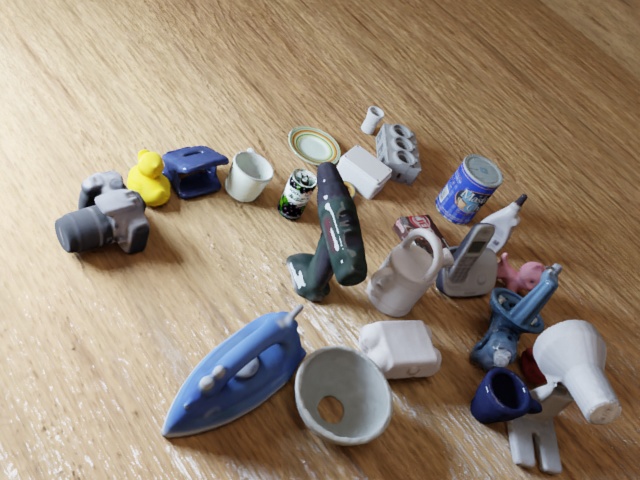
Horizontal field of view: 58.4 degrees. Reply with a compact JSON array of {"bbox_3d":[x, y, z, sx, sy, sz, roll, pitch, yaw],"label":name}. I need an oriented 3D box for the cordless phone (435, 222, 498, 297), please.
[{"bbox_3d":[0.330,0.035,1.190,0.148,0.185,0.094,-2,53,-28],"label":"cordless phone"}]

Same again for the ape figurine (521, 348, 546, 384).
[{"bbox_3d":[0.446,0.239,1.137,0.077,0.092,0.076,41,46,11],"label":"ape figurine"}]

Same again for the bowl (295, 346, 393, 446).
[{"bbox_3d":[0.029,0.260,0.923,0.168,0.074,0.167,14,47,-15],"label":"bowl"}]

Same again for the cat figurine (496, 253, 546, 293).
[{"bbox_3d":[0.443,0.074,1.260,0.127,0.117,0.067,34,45,4],"label":"cat figurine"}]

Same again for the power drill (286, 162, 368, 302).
[{"bbox_3d":[0.010,0.004,1.042,0.076,0.208,0.229,-2,53,-28],"label":"power drill"}]

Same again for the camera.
[{"bbox_3d":[-0.375,-0.044,0.968,0.137,0.100,0.143,-23,65,-39],"label":"camera"}]

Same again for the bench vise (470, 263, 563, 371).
[{"bbox_3d":[0.390,0.154,1.093,0.121,0.219,0.207,20,46,-9],"label":"bench vise"}]

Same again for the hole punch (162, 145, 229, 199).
[{"bbox_3d":[-0.250,-0.149,1.128,0.109,0.091,0.101,-22,64,-38],"label":"hole punch"}]

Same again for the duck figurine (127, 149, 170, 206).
[{"bbox_3d":[-0.317,-0.123,1.076,0.078,0.086,0.104,-15,60,-35],"label":"duck figurine"}]

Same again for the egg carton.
[{"bbox_3d":[0.145,0.200,1.036,0.151,0.069,0.107,2,51,-25],"label":"egg carton"}]

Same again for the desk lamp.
[{"bbox_3d":[0.429,0.275,1.012,0.118,0.213,0.203,16,46,-13],"label":"desk lamp"}]

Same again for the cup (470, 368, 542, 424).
[{"bbox_3d":[0.325,0.294,1.027,0.118,0.095,0.092,24,45,-5],"label":"cup"}]

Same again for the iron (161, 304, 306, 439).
[{"bbox_3d":[-0.122,0.190,0.862,0.118,0.141,0.259,43,47,14],"label":"iron"}]

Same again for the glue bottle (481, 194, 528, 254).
[{"bbox_3d":[0.421,-0.043,1.312,0.078,0.173,0.037,38,46,9],"label":"glue bottle"}]

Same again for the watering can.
[{"bbox_3d":[0.178,0.052,1.094,0.100,0.194,0.173,44,47,14],"label":"watering can"}]
